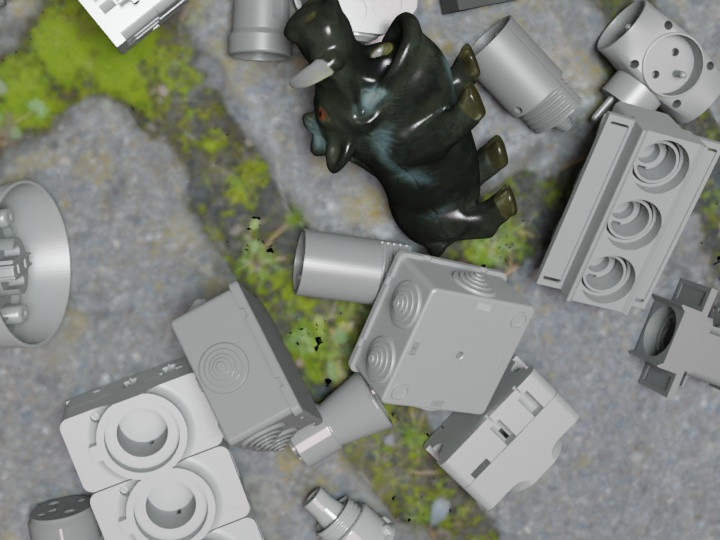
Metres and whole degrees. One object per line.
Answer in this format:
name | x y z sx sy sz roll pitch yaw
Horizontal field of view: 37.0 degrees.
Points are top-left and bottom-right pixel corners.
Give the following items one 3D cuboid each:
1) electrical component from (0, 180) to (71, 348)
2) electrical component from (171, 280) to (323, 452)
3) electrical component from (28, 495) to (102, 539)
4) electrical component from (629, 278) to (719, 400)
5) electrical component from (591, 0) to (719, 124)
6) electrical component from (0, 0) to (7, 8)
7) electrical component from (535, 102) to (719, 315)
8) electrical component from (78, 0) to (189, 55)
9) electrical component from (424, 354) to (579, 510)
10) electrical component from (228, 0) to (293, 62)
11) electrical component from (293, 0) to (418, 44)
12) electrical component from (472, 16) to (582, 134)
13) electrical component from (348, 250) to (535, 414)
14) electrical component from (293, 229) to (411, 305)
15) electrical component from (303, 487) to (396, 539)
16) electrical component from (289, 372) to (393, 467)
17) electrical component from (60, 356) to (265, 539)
electrical component | -0.213 -0.002 0.635 0.064 0.099 0.099 -6 99 -3
electrical component | -0.069 0.063 0.661 0.048 0.099 0.099 -28 76 0
electrical component | -0.187 0.178 0.690 0.045 0.045 0.055 -9 99 -9
electrical component | 0.232 0.051 0.750 0.064 0.042 0.081 21 95 -14
electrical component | 0.188 -0.124 0.715 0.077 0.044 0.079 39 98 -15
electrical component | -0.224 -0.168 0.638 0.061 0.035 0.035 -7 99 -12
electrical component | 0.169 -0.042 0.698 0.079 0.063 0.121 13 117 -12
electrical component | -0.163 -0.204 0.616 0.062 0.089 0.150 -40 103 -3
electrical component | 0.098 0.112 0.730 0.089 0.050 0.056 -46 103 -2
electrical component | -0.061 -0.155 0.668 0.040 0.040 0.046 1 92 -11
electrical component | -0.001 -0.180 0.669 0.080 0.051 0.080 -1 98 -10
electrical component | 0.109 -0.121 0.702 0.081 0.043 0.043 44 89 -13
electrical component | 0.053 0.043 0.689 0.100 0.048 0.099 11 113 -32
electrical component | 0.000 0.000 0.699 0.081 0.043 0.043 8 97 -12
electrical component | -0.010 0.173 0.723 0.062 0.048 0.048 44 89 -7
electrical component | -0.017 0.101 0.713 0.065 0.044 0.044 -31 102 0
electrical component | -0.121 0.143 0.688 0.089 0.062 0.150 -20 101 -7
